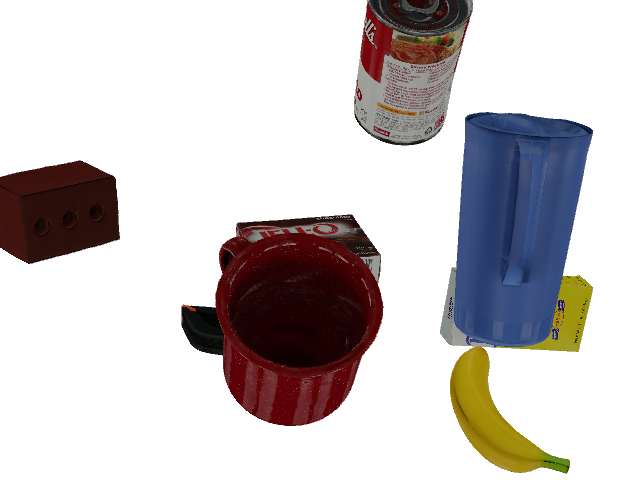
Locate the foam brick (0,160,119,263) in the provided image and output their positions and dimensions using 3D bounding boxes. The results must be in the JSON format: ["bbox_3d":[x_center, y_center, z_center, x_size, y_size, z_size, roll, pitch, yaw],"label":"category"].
[{"bbox_3d":[-0.196,-0.022,0.789,0.078,0.053,0.051,-18,30,-37],"label":"foam brick"}]

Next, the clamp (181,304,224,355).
[{"bbox_3d":[-0.090,0.118,1.234,0.210,0.036,0.164,14,21,29],"label":"clamp"}]

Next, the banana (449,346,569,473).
[{"bbox_3d":[0.157,0.159,0.996,0.069,0.037,0.198,7,25,-20],"label":"banana"}]

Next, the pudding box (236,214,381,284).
[{"bbox_3d":[-0.013,0.013,0.945,0.113,0.039,0.090,-3,26,-15],"label":"pudding box"}]

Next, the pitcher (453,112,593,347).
[{"bbox_3d":[0.208,-0.011,1.141,0.148,0.243,0.145,-9,21,-38],"label":"pitcher"}]

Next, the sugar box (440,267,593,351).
[{"bbox_3d":[0.245,0.088,1.337,0.176,0.093,0.048,3,19,-14],"label":"sugar box"}]

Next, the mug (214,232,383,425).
[{"bbox_3d":[-0.023,0.048,0.626,0.093,0.117,0.081,-32,-25,-25],"label":"mug"}]

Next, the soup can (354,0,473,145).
[{"bbox_3d":[0.060,-0.122,0.718,0.068,0.068,0.102,0,-39,-5],"label":"soup can"}]
